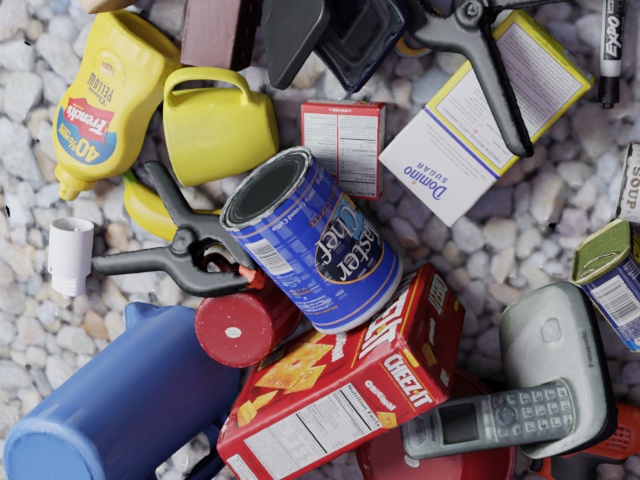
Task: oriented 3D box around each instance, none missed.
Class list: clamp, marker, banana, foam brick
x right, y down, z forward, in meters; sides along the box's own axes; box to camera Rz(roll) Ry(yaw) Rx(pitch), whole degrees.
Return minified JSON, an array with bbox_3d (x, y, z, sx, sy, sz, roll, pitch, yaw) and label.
[{"bbox_3d":[-0.123,-0.005,0.997,0.172,0.039,0.120,16,86,19],"label":"clamp"},{"bbox_3d":[0.130,-0.176,0.874,0.210,0.036,0.165,30,106,22],"label":"clamp"},{"bbox_3d":[0.244,-0.170,0.892,0.020,0.020,0.121,4,108,15],"label":"marker"},{"bbox_3d":[-0.112,-0.026,1.036,0.198,0.037,0.070,10,110,13],"label":"banana"},{"bbox_3d":[-0.090,-0.194,0.967,0.051,0.053,0.078,15,111,11],"label":"foam brick"}]

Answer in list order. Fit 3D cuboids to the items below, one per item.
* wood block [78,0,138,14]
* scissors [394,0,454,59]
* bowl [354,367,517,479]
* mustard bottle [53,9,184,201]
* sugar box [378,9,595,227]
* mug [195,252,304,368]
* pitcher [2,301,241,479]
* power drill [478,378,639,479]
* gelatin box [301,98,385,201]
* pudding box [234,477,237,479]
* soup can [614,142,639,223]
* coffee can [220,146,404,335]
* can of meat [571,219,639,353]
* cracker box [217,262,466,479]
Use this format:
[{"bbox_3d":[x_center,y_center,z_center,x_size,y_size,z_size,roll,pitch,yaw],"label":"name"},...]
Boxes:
[{"bbox_3d":[-0.131,-0.291,0.928,0.206,0.090,0.091,-28,97,23],"label":"wood block"},{"bbox_3d":[0.127,-0.220,0.912,0.202,0.016,0.096,-15,100,21],"label":"scissors"},{"bbox_3d":[0.095,0.195,0.983,0.162,0.055,0.162,2,96,25],"label":"bowl"},{"bbox_3d":[-0.207,-0.118,1.021,0.096,0.058,0.192,40,116,19],"label":"mustard bottle"},{"bbox_3d":[0.143,-0.105,0.929,0.093,0.048,0.176,45,115,3],"label":"sugar box"},{"bbox_3d":[-0.077,0.062,1.030,0.093,0.081,0.117,-33,96,23],"label":"mug"},{"bbox_3d":[-0.178,0.172,1.007,0.149,0.242,0.145,18,114,16],"label":"pitcher"},{"bbox_3d":[0.204,0.224,1.011,0.185,0.057,0.188,10,111,19],"label":"power drill"},{"bbox_3d":[0.022,-0.083,0.981,0.073,0.030,0.089,5,111,15],"label":"gelatin box"},{"bbox_3d":[-0.059,0.229,1.061,0.039,0.113,0.090,31,114,1],"label":"pudding box"},{"bbox_3d":[0.303,-0.041,0.890,0.102,0.068,0.068,11,110,14],"label":"soup can"},{"bbox_3d":[-0.006,0.001,0.955,0.103,0.102,0.140,-31,116,23],"label":"coffee can"},{"bbox_3d":[0.263,0.039,0.910,0.058,0.102,0.084,-36,97,24],"label":"can of meat"},{"bbox_3d":[0.020,0.124,0.973,0.214,0.164,0.072,-32,103,23],"label":"cracker box"}]
